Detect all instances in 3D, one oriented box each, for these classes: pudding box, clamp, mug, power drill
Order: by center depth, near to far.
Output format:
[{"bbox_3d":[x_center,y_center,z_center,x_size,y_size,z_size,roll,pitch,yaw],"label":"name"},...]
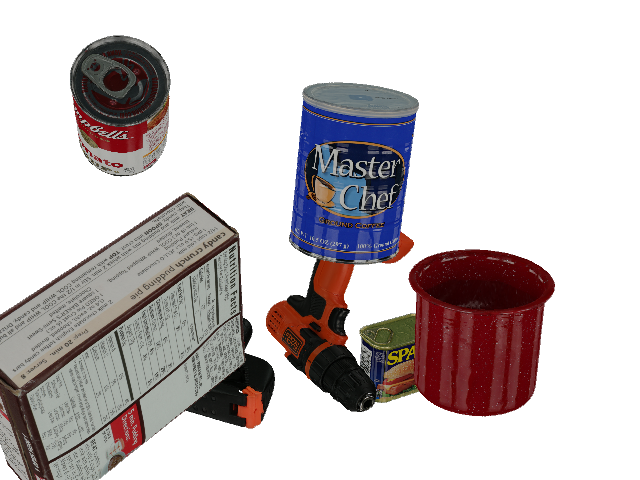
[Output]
[{"bbox_3d":[-0.083,0.046,0.441,0.039,0.090,0.113,34,55,27],"label":"pudding box"},{"bbox_3d":[0.104,0.056,0.712,0.093,0.081,0.117,2,24,4],"label":"mug"},{"bbox_3d":[-0.092,0.108,0.916,0.164,0.036,0.210,-9,16,-34],"label":"clamp"},{"bbox_3d":[0.026,0.066,1.134,0.057,0.188,0.185,12,19,-42],"label":"power drill"}]

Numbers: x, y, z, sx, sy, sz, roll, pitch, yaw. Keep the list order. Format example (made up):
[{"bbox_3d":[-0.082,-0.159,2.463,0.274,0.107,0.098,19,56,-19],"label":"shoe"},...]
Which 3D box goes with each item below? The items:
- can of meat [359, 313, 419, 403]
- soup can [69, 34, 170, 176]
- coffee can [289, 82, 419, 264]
[{"bbox_3d":[0.098,0.149,1.345,0.101,0.084,0.058,-13,29,-29],"label":"can of meat"},{"bbox_3d":[-0.144,-0.095,0.774,0.068,0.068,0.102,0,-17,-9],"label":"soup can"},{"bbox_3d":[0.029,-0.062,0.959,0.103,0.140,0.103,5,20,-2],"label":"coffee can"}]
